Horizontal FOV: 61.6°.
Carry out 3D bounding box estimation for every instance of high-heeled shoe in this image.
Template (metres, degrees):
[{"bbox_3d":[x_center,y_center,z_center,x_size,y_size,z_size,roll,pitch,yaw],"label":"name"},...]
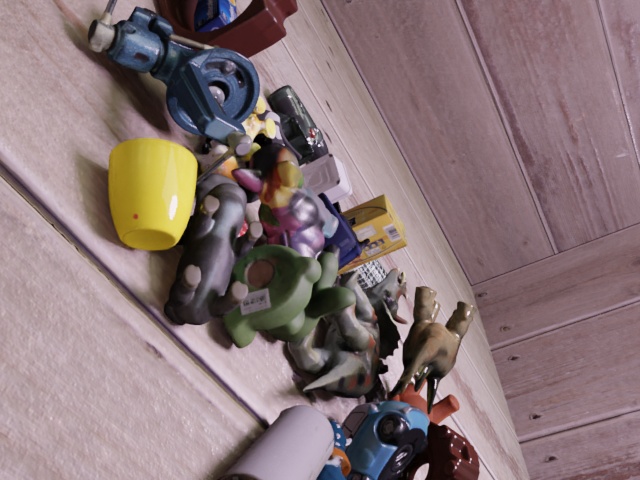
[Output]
[{"bbox_3d":[-0.117,-0.153,0.881,0.145,0.086,0.249,40,31,0],"label":"high-heeled shoe"}]

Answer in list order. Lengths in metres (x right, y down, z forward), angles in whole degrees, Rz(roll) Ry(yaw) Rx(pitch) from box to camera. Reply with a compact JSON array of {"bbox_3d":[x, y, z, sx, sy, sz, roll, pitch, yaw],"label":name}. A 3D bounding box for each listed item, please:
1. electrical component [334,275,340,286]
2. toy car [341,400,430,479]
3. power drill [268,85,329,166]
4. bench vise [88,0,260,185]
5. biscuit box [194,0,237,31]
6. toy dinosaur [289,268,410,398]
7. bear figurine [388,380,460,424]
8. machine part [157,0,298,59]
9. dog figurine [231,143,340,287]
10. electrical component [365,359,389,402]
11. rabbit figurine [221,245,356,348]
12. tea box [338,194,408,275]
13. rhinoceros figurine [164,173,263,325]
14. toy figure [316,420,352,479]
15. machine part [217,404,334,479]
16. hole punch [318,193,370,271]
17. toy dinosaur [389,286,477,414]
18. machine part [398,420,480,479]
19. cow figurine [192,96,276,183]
[{"bbox_3d":[0.031,0.098,1.029,0.063,0.021,0.093,-75,145,-66],"label":"electrical component"},{"bbox_3d":[0.078,0.294,0.780,0.103,0.161,0.109,32,-7,43],"label":"toy car"},{"bbox_3d":[-0.038,-0.213,1.143,0.231,0.086,0.207,60,23,-14],"label":"power drill"},{"bbox_3d":[-0.152,-0.184,0.639,0.223,0.129,0.241,26,25,-50],"label":"bench vise"},{"bbox_3d":[-0.194,-0.432,1.002,0.059,0.063,0.203,44,28,-47],"label":"biscuit box"},{"bbox_3d":[0.052,0.172,0.860,0.192,0.131,0.405,56,28,-15],"label":"toy dinosaur"},{"bbox_3d":[0.175,0.326,1.002,0.120,0.132,0.195,45,8,16],"label":"bear figurine"},{"bbox_3d":[-0.149,-0.384,0.845,0.087,0.201,0.201,25,44,-67],"label":"machine part"},{"bbox_3d":[-0.048,-0.027,0.760,0.219,0.109,0.191,58,28,-59],"label":"dog figurine"},{"bbox_3d":[0.101,0.262,0.992,0.078,0.045,0.102,66,18,4],"label":"electrical component"},{"bbox_3d":[-0.042,0.072,0.702,0.170,0.159,0.121,65,0,-60],"label":"rabbit figurine"},{"bbox_3d":[0.074,-0.007,1.052,0.098,0.170,0.068,55,22,-34],"label":"tea box"},{"bbox_3d":[-0.119,0.004,0.600,0.073,0.112,0.190,20,54,-23],"label":"rhinoceros figurine"},{"bbox_3d":[0.009,0.295,0.675,0.154,0.058,0.064,-88,156,-62],"label":"toy figure"},{"bbox_3d":[-0.043,0.239,0.565,0.079,0.079,0.243,67,19,1],"label":"machine part"},{"bbox_3d":[-0.002,-0.003,0.909,0.092,0.142,0.116,50,10,-45],"label":"hole punch"},{"bbox_3d":[0.187,0.187,0.909,0.198,0.105,0.471,-71,159,-8],"label":"toy dinosaur"},{"bbox_3d":[0.149,0.352,0.806,0.056,0.179,0.179,39,28,-24],"label":"machine part"},{"bbox_3d":[-0.136,-0.135,0.776,0.068,0.098,0.167,61,36,-34],"label":"cow figurine"}]
